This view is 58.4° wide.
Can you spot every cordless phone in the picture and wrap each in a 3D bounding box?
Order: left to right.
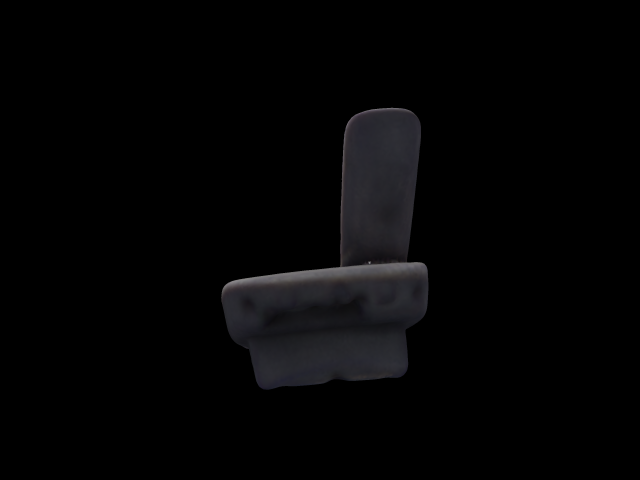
[{"bbox_3d":[0.004,0.001,0.400,0.148,0.185,0.094,-6,23,-14],"label":"cordless phone"}]
